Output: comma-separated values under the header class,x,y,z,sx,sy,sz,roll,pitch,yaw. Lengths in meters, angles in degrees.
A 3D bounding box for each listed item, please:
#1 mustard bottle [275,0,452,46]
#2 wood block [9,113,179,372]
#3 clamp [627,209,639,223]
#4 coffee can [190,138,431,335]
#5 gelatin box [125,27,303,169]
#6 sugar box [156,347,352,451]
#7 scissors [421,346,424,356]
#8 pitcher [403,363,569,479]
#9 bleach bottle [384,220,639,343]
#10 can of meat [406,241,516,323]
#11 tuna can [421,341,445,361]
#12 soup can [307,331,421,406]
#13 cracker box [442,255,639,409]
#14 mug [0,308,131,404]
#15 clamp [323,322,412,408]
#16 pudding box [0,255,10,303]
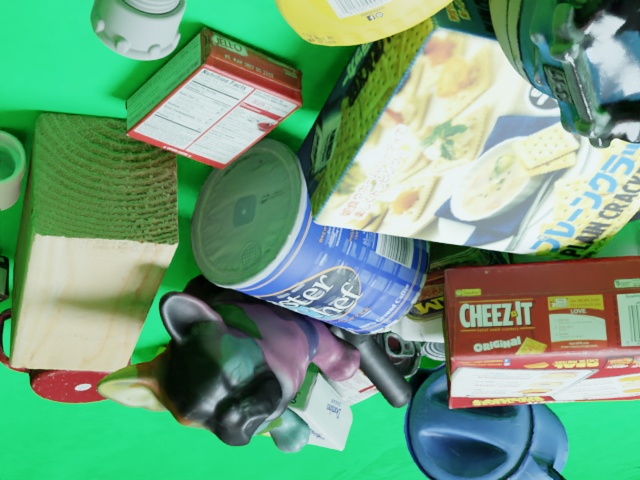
class,x,y,z,sx,sy,sz,roll,pitch,yaw
mustard bottle,-0.007,-0.164,0.481,0.096,0.058,0.191,-14,152,23
wood block,-0.162,0.010,0.740,0.090,0.091,0.206,4,150,-18
clamp,0.264,-0.055,0.766,0.164,0.036,0.210,10,150,-30
coffee can,-0.005,0.001,0.744,0.103,0.103,0.140,-27,146,33
gelatin box,-0.065,-0.084,0.649,0.073,0.030,0.089,18,144,-36
sugar box,-0.065,0.146,0.990,0.176,0.048,0.093,3,150,28
scissors,0.139,0.115,1.081,0.202,0.016,0.096,-12,151,11
pitcher,0.196,0.215,1.132,0.145,0.149,0.242,-12,160,22
bleach bottle,0.159,0.043,0.902,0.251,0.068,0.102,-10,151,11
can of meat,0.095,0.016,0.843,0.102,0.057,0.083,-18,147,19
tuna can,0.136,0.083,0.999,0.086,0.034,0.086,-5,152,-3
soup can,0.036,0.114,1.000,0.068,0.068,0.102,16,145,-36
cracker box,0.174,0.073,0.788,0.164,0.072,0.213,-3,163,6
mug,-0.208,0.083,0.876,0.117,0.081,0.093,5,150,-22
clamp,0.023,0.076,0.897,0.120,0.039,0.171,18,143,20
pudding box,-0.304,0.032,0.805,0.114,0.039,0.089,-24,147,29
